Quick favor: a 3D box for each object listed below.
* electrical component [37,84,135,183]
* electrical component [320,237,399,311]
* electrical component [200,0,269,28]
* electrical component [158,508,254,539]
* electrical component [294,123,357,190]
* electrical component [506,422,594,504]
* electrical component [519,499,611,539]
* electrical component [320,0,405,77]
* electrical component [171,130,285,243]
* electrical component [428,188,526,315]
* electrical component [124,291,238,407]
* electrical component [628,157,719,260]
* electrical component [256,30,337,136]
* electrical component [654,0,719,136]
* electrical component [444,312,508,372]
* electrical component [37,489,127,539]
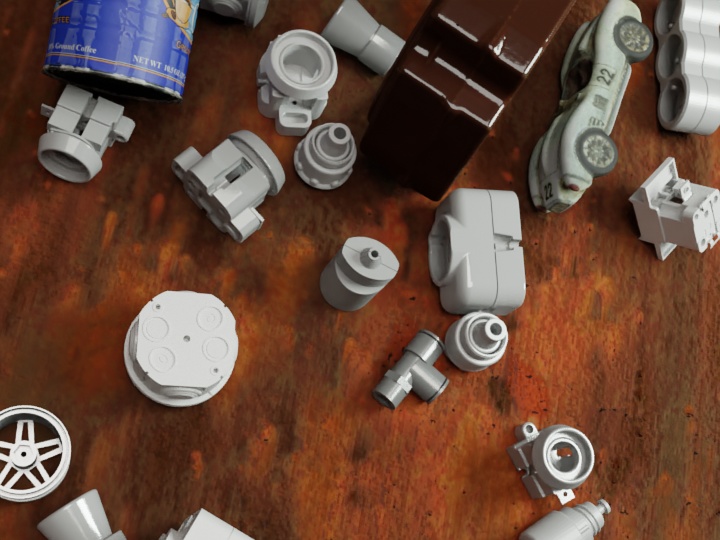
[{"bbox_3d":[-0.208,-0.099,0.796,0.066,0.048,0.055,22,61,-8],"label":"electrical component"},{"bbox_3d":[0.000,0.000,0.804,0.043,0.081,0.043,5,72,-15],"label":"electrical component"},{"bbox_3d":[-0.094,-0.237,0.852,0.051,0.080,0.080,15,70,-6],"label":"electrical component"},{"bbox_3d":[-0.136,0.246,0.677,0.060,0.105,0.186,32,68,-4],"label":"electrical component"},{"bbox_3d":[-0.023,-0.094,0.836,0.048,0.062,0.048,5,72,-14],"label":"electrical component"},{"bbox_3d":[0.146,0.144,0.815,0.048,0.055,0.066,-24,81,-21],"label":"electrical component"},{"bbox_3d":[0.156,0.198,0.809,0.078,0.040,0.040,-30,83,-21],"label":"electrical component"},{"bbox_3d":[0.005,-0.190,0.886,0.065,0.044,0.044,35,68,-8],"label":"electrical component"},{"bbox_3d":[-0.094,-0.068,0.812,0.057,0.058,0.078,-42,88,-20],"label":"electrical component"},{"bbox_3d":[0.091,-0.014,0.848,0.059,0.053,0.095,2,73,-15],"label":"electrical component"},{"bbox_3d":[-0.127,0.055,0.768,0.080,0.051,0.080,5,72,-15],"label":"electrical component"},{"bbox_3d":[0.266,-0.047,0.895,0.042,0.064,0.081,-43,130,-21],"label":"electrical component"},{"bbox_3d":[-0.050,-0.153,0.850,0.058,0.057,0.078,1,73,-16],"label":"electrical component"},{"bbox_3d":[0.310,-0.185,0.963,0.074,0.052,0.138,8,71,-14],"label":"electrical component"},{"bbox_3d":[0.092,0.053,0.824,0.043,0.062,0.043,5,72,-15],"label":"electrical component"},{"bbox_3d":[-0.182,0.181,0.717,0.045,0.045,0.055,-31,84,-22],"label":"electrical component"}]
